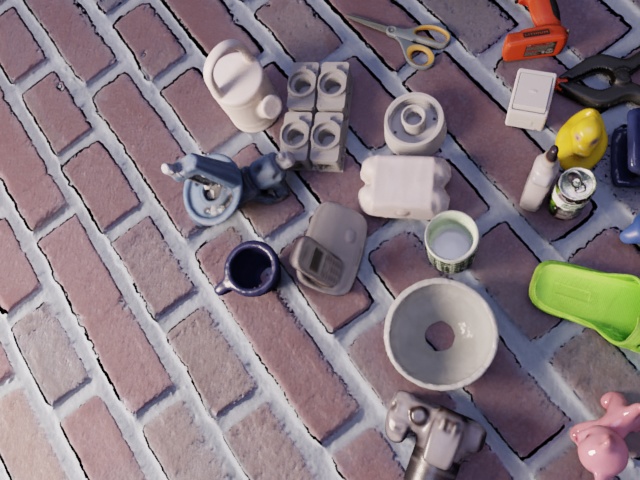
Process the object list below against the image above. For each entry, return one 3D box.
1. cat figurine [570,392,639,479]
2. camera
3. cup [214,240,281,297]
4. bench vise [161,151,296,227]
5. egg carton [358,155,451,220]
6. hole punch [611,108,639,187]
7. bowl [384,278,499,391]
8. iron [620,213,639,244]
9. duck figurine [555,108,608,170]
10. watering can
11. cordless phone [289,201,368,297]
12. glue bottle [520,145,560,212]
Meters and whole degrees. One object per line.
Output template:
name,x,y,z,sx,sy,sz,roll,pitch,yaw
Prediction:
cat figurine,0.393,0.268,0.775,0.067,0.118,0.128,42,88,18
camera,0.153,0.304,0.826,0.143,0.101,0.137,19,81,16
cup,-0.111,0.062,0.946,0.118,0.095,0.091,-34,72,2
bench vise,-0.153,-0.111,0.933,0.207,0.220,0.121,-40,71,0
egg carton,0.139,-0.087,0.944,0.150,0.069,0.107,3,77,13
hole punch,0.505,-0.141,0.869,0.101,0.091,0.109,3,77,13
bowl,0.184,0.145,0.873,0.167,0.075,0.167,-3,76,11
iron,0.570,-0.049,0.805,0.258,0.142,0.118,-34,72,2
duck figurine,0.415,-0.165,0.897,0.077,0.086,0.105,18,80,16
watering can,-0.132,-0.267,0.981,0.172,0.194,0.101,18,80,16
cordless phone,0.008,0.003,0.888,0.094,0.185,0.148,11,79,15
glue bottle,0.333,-0.101,0.852,0.037,0.173,0.078,21,81,16
